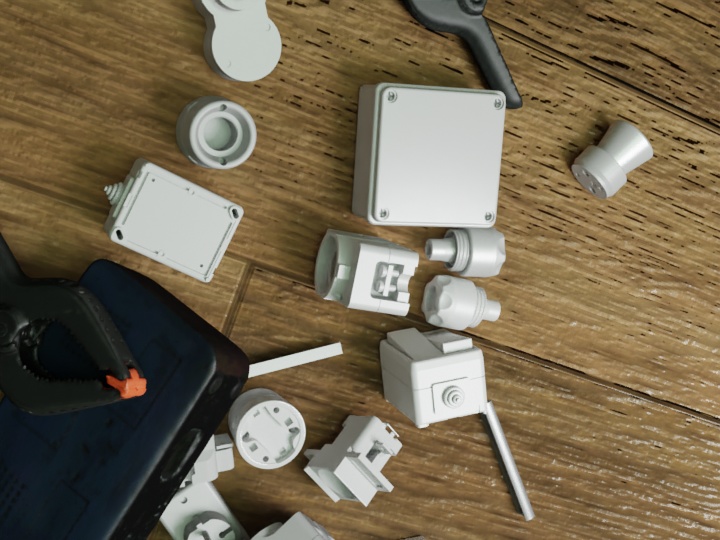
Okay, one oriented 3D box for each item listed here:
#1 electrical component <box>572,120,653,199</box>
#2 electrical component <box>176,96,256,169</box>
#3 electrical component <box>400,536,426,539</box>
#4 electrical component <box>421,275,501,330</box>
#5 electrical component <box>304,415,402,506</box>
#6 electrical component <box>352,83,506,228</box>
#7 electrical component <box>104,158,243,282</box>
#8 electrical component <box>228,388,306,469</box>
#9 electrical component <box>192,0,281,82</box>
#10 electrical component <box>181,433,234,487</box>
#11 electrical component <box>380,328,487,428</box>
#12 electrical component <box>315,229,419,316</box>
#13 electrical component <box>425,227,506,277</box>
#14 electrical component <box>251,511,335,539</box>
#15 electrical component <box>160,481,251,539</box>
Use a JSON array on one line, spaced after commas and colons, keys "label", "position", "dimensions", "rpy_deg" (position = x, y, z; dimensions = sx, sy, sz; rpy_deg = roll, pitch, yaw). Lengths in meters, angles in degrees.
[{"label": "electrical component", "position": [0.214, -0.093, 0.914], "dimensions": [0.055, 0.045, 0.045], "rpy_deg": [-44, 110, -6]}, {"label": "electrical component", "position": [-0.107, -0.102, 0.804], "dimensions": [0.055, 0.047, 0.055], "rpy_deg": [-3, 101, -18]}, {"label": "electrical component", "position": [0.064, 0.276, 0.929], "dimensions": [0.076, 0.047, 0.083], "rpy_deg": [-6, 101, -17]}, {"label": "electrical component", "position": [0.086, 0.029, 0.894], "dimensions": [0.062, 0.043, 0.043], "rpy_deg": [11, 96, -21]}, {"label": "electrical component", "position": [-0.003, 0.152, 0.874], "dimensions": [0.042, 0.081, 0.063], "rpy_deg": [51, 60, -20]}, {"label": "electrical component", "position": [0.054, -0.091, 0.855], "dimensions": [0.109, 0.056, 0.108], "rpy_deg": [1, 99, -19]}, {"label": "electrical component", "position": [-0.145, -0.041, 0.794], "dimensions": [0.096, 0.061, 0.061], "rpy_deg": [26, 91, -21]}, {"label": "electrical component", "position": [-0.076, 0.124, 0.854], "dimensions": [0.055, 0.047, 0.055], "rpy_deg": [-3, 101, -18]}, {"label": "electrical component", "position": [-0.091, -0.205, 0.776], "dimensions": [0.052, 0.074, 0.138], "rpy_deg": [-15, 104, -16]}, {"label": "electrical component", "position": [-0.139, 0.130, 0.829], "dimensions": [0.078, 0.058, 0.057], "rpy_deg": [-9, 105, -17]}, {"label": "electrical component", "position": [0.060, 0.083, 0.867], "dimensions": [0.062, 0.096, 0.061], "rpy_deg": [-10, 102, -16]}, {"label": "electrical component", "position": [0.000, 0.000, 0.835], "dimensions": [0.056, 0.089, 0.050], "rpy_deg": [9, 97, -20]}, {"label": "electrical component", "position": [0.085, -0.016, 0.886], "dimensions": [0.062, 0.043, 0.043], "rpy_deg": [2, 99, -18]}, {"label": "electrical component", "position": [-0.092, 0.275, 0.838], "dimensions": [0.186, 0.105, 0.060], "rpy_deg": [-43, 69, -7]}, {"label": "electrical component", "position": [-0.119, 0.205, 0.839], "dimensions": [0.047, 0.076, 0.083], "rpy_deg": [-34, 108, -10]}]
